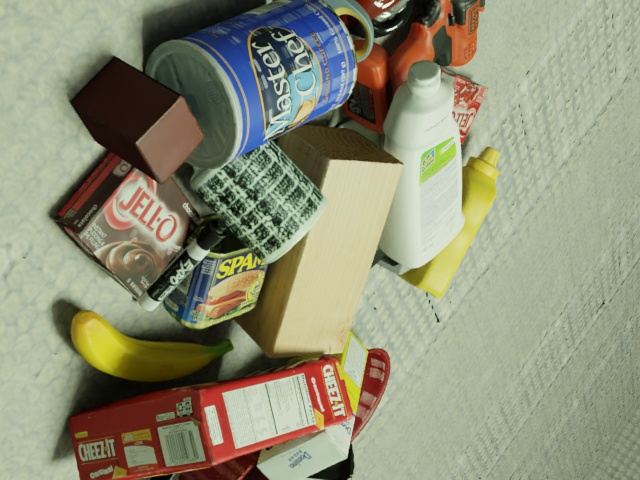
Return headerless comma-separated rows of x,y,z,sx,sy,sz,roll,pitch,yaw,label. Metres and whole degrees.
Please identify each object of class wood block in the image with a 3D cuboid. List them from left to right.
-0.007,0.001,1.030,0.090,0.090,0.206,0,117,-37,wood block

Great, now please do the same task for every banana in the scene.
-0.162,0.096,0.948,0.070,0.037,0.197,-47,149,16,banana

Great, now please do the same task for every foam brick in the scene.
-0.134,-0.089,0.788,0.051,0.078,0.053,-48,149,-16,foam brick

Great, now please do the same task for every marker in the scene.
-0.118,0.021,0.919,0.121,0.020,0.020,-43,162,33,marker

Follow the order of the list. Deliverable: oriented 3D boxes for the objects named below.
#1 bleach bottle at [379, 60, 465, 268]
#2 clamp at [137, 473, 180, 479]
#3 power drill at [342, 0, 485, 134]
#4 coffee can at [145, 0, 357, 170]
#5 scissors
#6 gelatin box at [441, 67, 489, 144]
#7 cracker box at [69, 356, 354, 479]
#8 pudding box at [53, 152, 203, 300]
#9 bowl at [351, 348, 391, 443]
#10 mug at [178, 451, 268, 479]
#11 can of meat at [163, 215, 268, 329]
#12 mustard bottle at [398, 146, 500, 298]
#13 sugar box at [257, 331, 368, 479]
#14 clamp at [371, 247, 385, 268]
0.105,-0.082,1.069,0.102,0.068,0.251,-43,152,-27,bleach bottle
-0.169,0.254,1.093,0.120,0.039,0.171,-13,125,-46,clamp
0.095,-0.208,1.049,0.187,0.057,0.184,-44,148,-24,power drill
-0.054,-0.128,0.848,0.140,0.103,0.103,-32,141,-39,coffee can
0.006,-0.225,0.881,0.016,0.096,0.202,-80,179,-53,scissors
0.150,-0.151,1.216,0.089,0.030,0.073,5,113,-58,gelatin box
-0.097,0.165,0.994,0.213,0.164,0.072,-5,80,-55,cracker box
-0.153,-0.017,0.864,0.090,0.039,0.113,-52,151,-14,pudding box
0.016,0.189,1.297,0.161,0.055,0.162,-37,145,-33,bowl
-0.105,0.258,1.149,0.117,0.082,0.093,-61,151,2,mug
-0.092,0.026,0.982,0.101,0.057,0.084,-17,133,-50,can of meat
0.164,-0.027,1.298,0.191,0.058,0.096,-62,-168,3,mustard bottle
-0.006,0.177,1.141,0.093,0.048,0.176,-31,-161,25,sugar box
0.033,0.030,1.195,0.210,0.036,0.164,-52,151,-6,clamp
